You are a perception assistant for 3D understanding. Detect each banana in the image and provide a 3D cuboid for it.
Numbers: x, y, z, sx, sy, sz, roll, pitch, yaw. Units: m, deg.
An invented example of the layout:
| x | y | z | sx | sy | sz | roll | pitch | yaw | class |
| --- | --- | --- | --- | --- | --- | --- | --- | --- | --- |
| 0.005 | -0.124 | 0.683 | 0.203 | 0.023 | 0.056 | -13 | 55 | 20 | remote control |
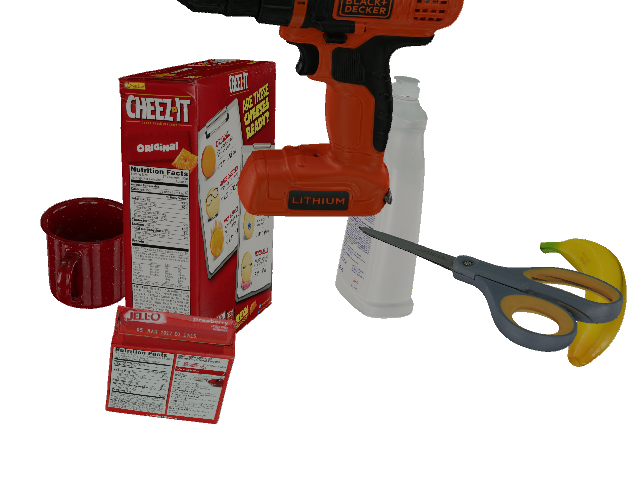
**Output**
| x | y | z | sx | sy | sz | roll | pitch | yaw | class |
| --- | --- | --- | --- | --- | --- | --- | --- | --- | --- |
| 0.256 | 0.049 | 1.007 | 0.070 | 0.037 | 0.197 | -28 | 24 | 18 | banana |

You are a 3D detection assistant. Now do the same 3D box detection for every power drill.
| x | y | z | sx | sy | sz | roll | pitch | yaw | class |
| --- | --- | --- | --- | --- | --- | --- | --- | --- | --- |
| -0.010 | -0.103 | 0.695 | 0.184 | 0.188 | 0.057 | 1 | 39 | -10 | power drill |

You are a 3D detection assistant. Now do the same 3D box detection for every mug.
| x | y | z | sx | sy | sz | roll | pitch | yaw | class |
| --- | --- | --- | --- | --- | --- | --- | --- | --- | --- |
| -0.231 | 0.020 | 1.051 | 0.093 | 0.081 | 0.117 | 8 | 30 | 4 | mug |

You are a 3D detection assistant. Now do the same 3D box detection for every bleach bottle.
| x | y | z | sx | sy | sz | roll | pitch | yaw | class |
| --- | --- | --- | --- | --- | --- | --- | --- | --- | --- |
| 0.075 | -0.049 | 1.152 | 0.068 | 0.251 | 0.103 | -1 | 22 | -26 | bleach bottle |

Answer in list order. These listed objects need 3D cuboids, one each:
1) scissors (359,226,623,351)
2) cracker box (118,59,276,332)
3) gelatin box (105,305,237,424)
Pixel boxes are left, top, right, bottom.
| x | y | z | sx | sy | sz | roll | pitch | yaw | class |
| --- | --- | --- | --- | --- | --- | --- | --- | --- | --- |
| 0.101 | 0.031 | 0.729 | 0.202 | 0.016 | 0.096 | 12 | 32 | 23 | scissors |
| -0.094 | -0.030 | 0.844 | 0.072 | 0.214 | 0.164 | 5 | 15 | 17 | cracker box |
| -0.094 | 0.078 | 0.661 | 0.073 | 0.030 | 0.089 | 8 | -38 | -8 | gelatin box |
